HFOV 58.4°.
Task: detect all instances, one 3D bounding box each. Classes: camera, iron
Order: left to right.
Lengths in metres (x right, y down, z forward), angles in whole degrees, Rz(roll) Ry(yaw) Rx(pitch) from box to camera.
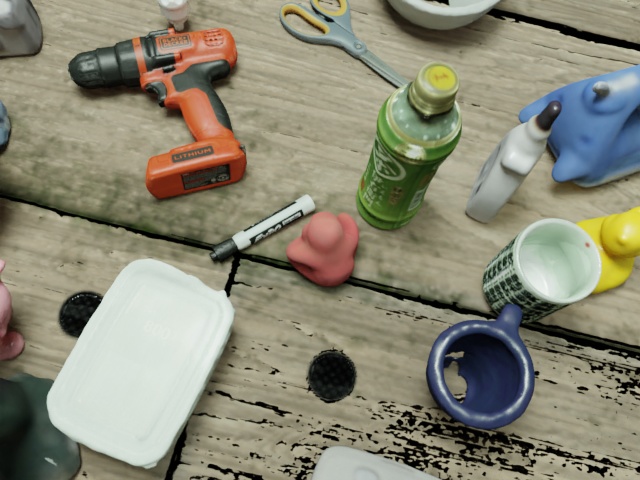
[{"bbox_3d":[-0.395,-0.280,0.626,0.143,0.101,0.137,-7,70,-7],"label":"camera"},{"bbox_3d":[0.360,-0.155,0.620,0.258,0.141,0.118,-19,72,-11],"label":"iron"}]

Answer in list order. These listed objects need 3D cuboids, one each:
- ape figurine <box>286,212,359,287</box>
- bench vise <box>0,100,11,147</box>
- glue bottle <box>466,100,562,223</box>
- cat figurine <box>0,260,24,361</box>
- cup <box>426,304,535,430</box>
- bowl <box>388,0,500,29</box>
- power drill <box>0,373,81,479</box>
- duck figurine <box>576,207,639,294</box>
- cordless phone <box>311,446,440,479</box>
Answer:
[{"bbox_3d":[0.005,0.002,0.557,0.078,0.092,0.076,-10,70,-8],"label":"ape figurine"},{"bbox_3d":[-0.363,-0.107,0.499,0.121,0.220,0.207,-21,72,-12],"label":"bench vise"},{"bbox_3d":[0.192,-0.081,0.561,0.037,0.173,0.078,25,69,5],"label":"glue bottle"},{"bbox_3d":[-0.316,0.071,0.490,0.128,0.118,0.067,-25,73,-13],"label":"cat figurine"},{"bbox_3d":[0.140,0.115,0.524,0.091,0.095,0.118,32,70,8],"label":"cup"},{"bbox_3d":[0.143,-0.317,0.699,0.167,0.075,0.167,2,69,-4],"label":"bowl"},{"bbox_3d":[-0.251,0.147,0.418,0.076,0.208,0.229,-23,73,-12],"label":"power drill"},{"bbox_3d":[0.297,0.005,0.583,0.105,0.086,0.077,-37,76,-16],"label":"duck figurine"},{"bbox_3d":[0.062,0.216,0.431,0.147,0.185,0.094,17,69,2],"label":"cordless phone"}]
